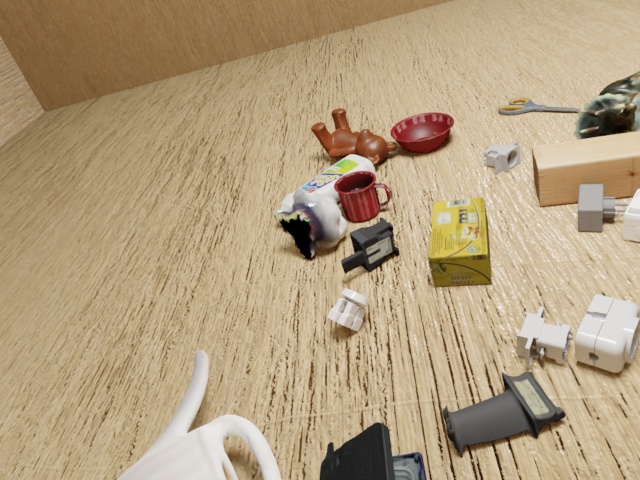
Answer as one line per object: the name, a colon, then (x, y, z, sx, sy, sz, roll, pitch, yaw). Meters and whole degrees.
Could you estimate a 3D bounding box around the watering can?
watering can: (-0.179, 0.292, 0.648, 0.226, 0.102, 0.352, -28, 34, -16)

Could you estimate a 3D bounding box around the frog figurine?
frog figurine: (0.003, -0.054, 1.075, 0.138, 0.120, 0.162, 37, 45, 15)
